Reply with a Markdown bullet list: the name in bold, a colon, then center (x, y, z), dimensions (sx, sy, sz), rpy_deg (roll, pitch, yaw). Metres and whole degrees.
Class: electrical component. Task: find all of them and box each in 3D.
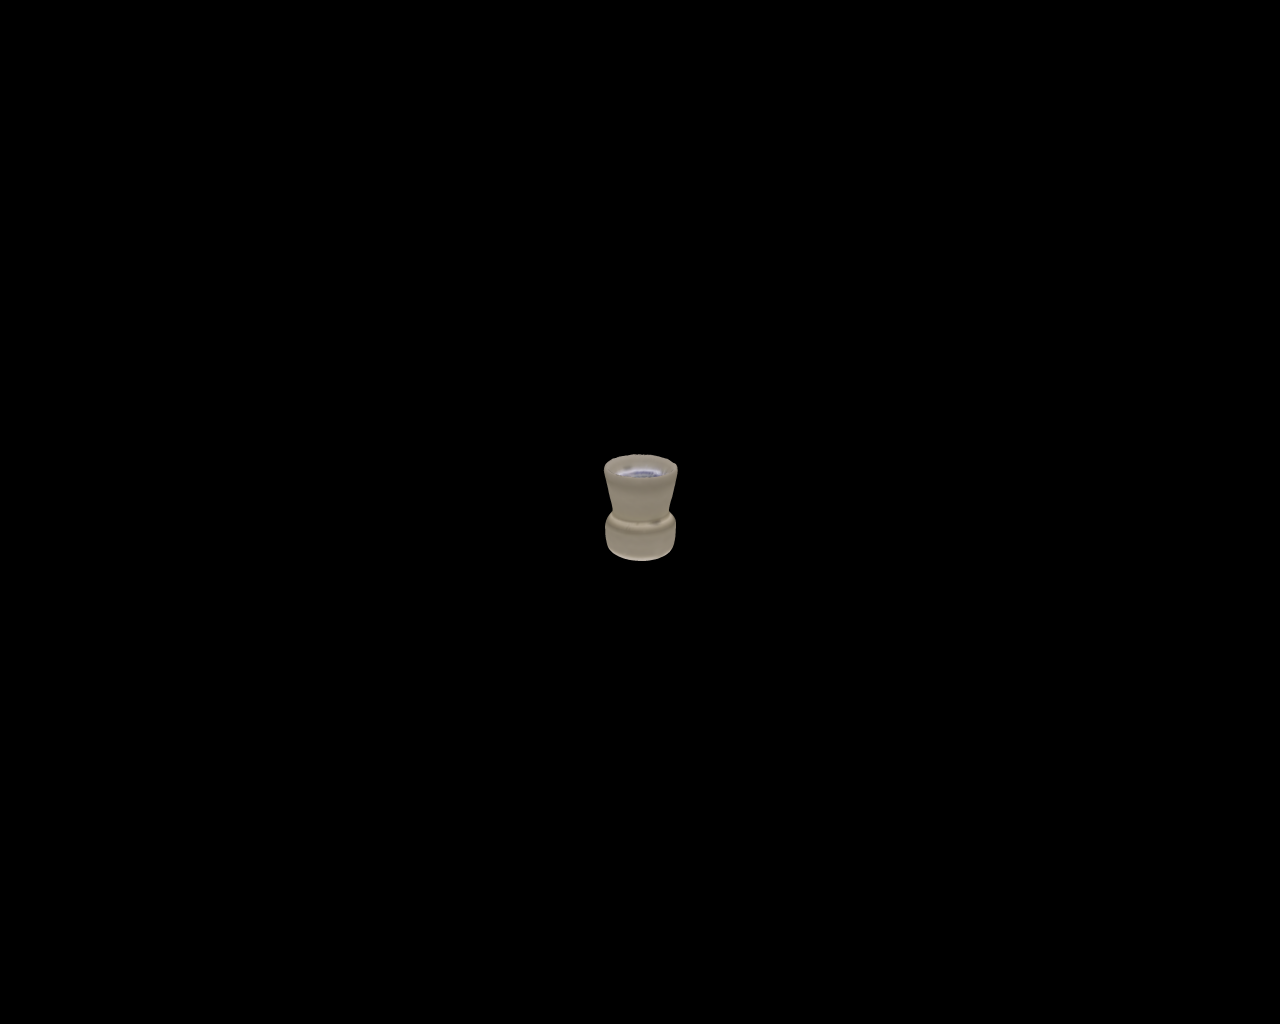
- **electrical component**: center (0.001, -0.003, 0.650), dimensions (0.045, 0.055, 0.045), rpy_deg (0, 22, 0)
